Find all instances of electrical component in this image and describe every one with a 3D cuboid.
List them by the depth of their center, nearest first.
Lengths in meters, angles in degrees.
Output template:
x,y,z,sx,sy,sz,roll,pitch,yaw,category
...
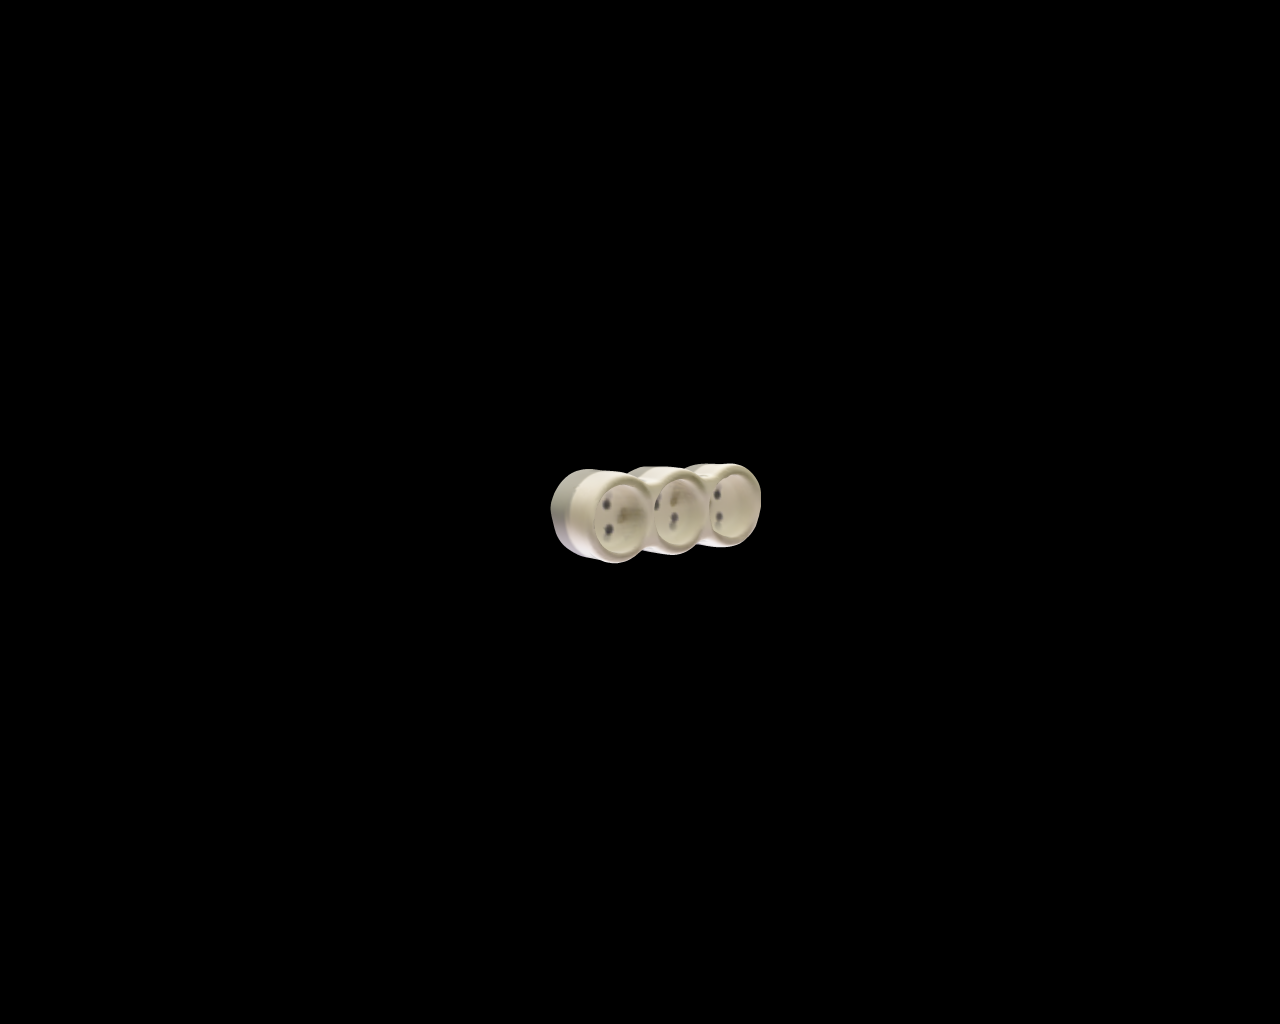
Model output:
x,y,z,sx,sy,sz,roll,pitch,yaw,category
0.001,-0.003,0.650,0.138,0.052,0.074,-5,8,-40,electrical component
